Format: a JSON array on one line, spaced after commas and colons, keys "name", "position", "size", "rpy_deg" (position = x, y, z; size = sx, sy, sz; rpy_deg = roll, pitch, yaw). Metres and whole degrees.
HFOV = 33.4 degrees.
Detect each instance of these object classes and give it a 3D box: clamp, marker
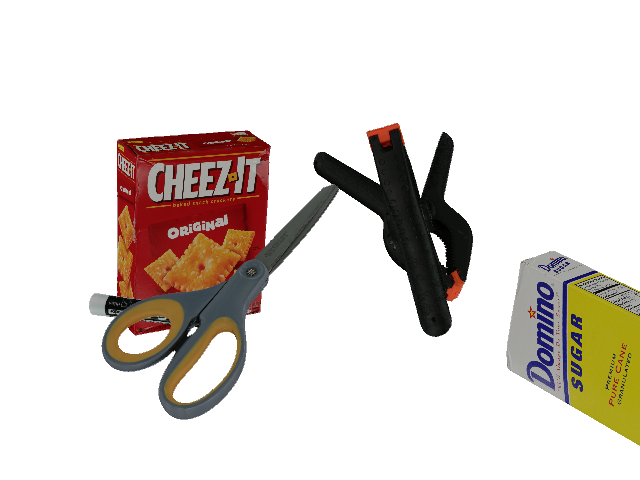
[{"name": "clamp", "position": [0.075, -0.007, 0.867], "size": [0.039, 0.171, 0.120], "rpy_deg": [-20, 19, 4]}, {"name": "clamp", "position": [0.090, -0.028, 1.114], "size": [0.164, 0.210, 0.036], "rpy_deg": [-6, -36, -15]}, {"name": "marker", "position": [-0.137, 0.061, 0.902], "size": [0.121, 0.020, 0.020], "rpy_deg": [6, 2, 17]}]

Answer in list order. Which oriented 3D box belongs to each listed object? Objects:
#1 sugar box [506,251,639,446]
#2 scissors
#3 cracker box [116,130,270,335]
[{"name": "sugar box", "position": [0.210, 0.083, 0.741], "size": [0.048, 0.093, 0.176], "rpy_deg": [-16, 30, -38]}, {"name": "scissors", "position": [-0.064, 0.024, 0.666], "size": [0.096, 0.201, 0.016], "rpy_deg": [12, -42, 14]}, {"name": "cracker box", "position": [-0.146, -0.010, 1.219], "size": [0.163, 0.214, 0.072], "rpy_deg": [-8, 24, -29]}]
